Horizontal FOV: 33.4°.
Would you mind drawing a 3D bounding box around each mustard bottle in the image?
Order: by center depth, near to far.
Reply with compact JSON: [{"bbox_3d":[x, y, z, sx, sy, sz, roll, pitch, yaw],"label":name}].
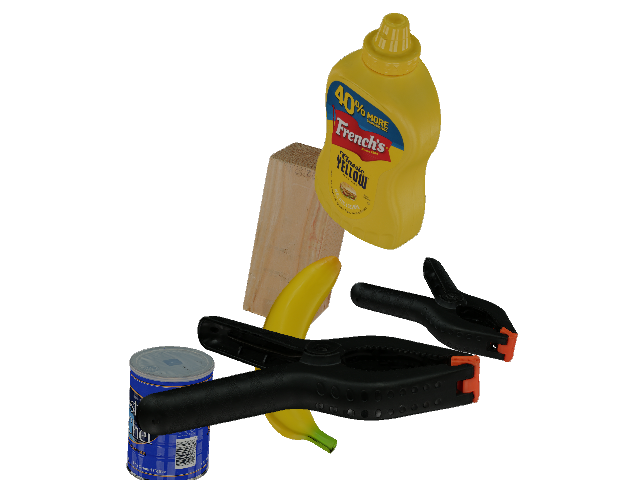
[{"bbox_3d":[0.044,-0.086,0.798,0.058,0.192,0.096,-31,58,-30],"label":"mustard bottle"}]

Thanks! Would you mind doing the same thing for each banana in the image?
[{"bbox_3d":[-0.020,0.092,0.907,0.069,0.197,0.037,10,-39,-9],"label":"banana"}]

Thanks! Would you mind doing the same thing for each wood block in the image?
[{"bbox_3d":[-0.026,-0.007,1.340,0.090,0.206,0.090,18,23,15],"label":"wood block"}]

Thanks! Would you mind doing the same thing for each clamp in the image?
[{"bbox_3d":[-0.004,0.083,0.699,0.210,0.036,0.164,-1,16,1],"label":"clamp"},{"bbox_3d":[0.128,0.065,1.052,0.172,0.039,0.120,26,39,32],"label":"clamp"}]

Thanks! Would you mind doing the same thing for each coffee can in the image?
[{"bbox_3d":[-0.185,0.213,1.311,0.103,0.140,0.103,4,15,-1],"label":"coffee can"}]
